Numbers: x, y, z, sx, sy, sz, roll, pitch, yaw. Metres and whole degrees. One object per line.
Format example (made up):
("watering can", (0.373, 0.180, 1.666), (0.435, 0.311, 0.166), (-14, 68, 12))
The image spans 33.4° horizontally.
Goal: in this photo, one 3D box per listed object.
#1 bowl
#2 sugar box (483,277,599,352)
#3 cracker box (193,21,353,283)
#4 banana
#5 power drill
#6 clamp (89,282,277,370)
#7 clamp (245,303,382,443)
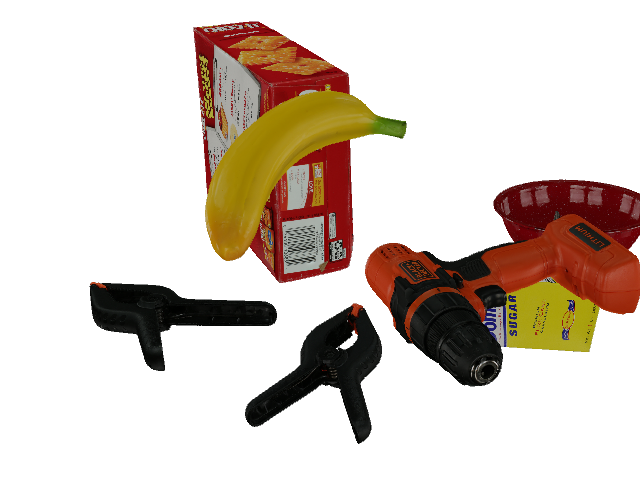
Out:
("bowl", (0.259, -0.013, 1.099), (0.162, 0.055, 0.162), (-2, 22, 1))
("sugar box", (0.258, 0.088, 1.339), (0.176, 0.093, 0.048), (3, 19, -13))
("cracker box", (-0.042, -0.083, 0.899), (0.072, 0.164, 0.214), (-10, 25, -18))
("banana", (-0.021, -0.053, 0.679), (0.070, 0.037, 0.197), (25, 42, 26))
("power drill", (0.146, 0.040, 0.821), (0.187, 0.057, 0.185), (-11, 28, -17))
("clamp", (-0.173, 0.079, 1.091), (0.210, 0.036, 0.164), (10, 20, 33))
("clamp", (0.019, 0.126, 1.008), (0.120, 0.039, 0.171), (16, 45, 25))
